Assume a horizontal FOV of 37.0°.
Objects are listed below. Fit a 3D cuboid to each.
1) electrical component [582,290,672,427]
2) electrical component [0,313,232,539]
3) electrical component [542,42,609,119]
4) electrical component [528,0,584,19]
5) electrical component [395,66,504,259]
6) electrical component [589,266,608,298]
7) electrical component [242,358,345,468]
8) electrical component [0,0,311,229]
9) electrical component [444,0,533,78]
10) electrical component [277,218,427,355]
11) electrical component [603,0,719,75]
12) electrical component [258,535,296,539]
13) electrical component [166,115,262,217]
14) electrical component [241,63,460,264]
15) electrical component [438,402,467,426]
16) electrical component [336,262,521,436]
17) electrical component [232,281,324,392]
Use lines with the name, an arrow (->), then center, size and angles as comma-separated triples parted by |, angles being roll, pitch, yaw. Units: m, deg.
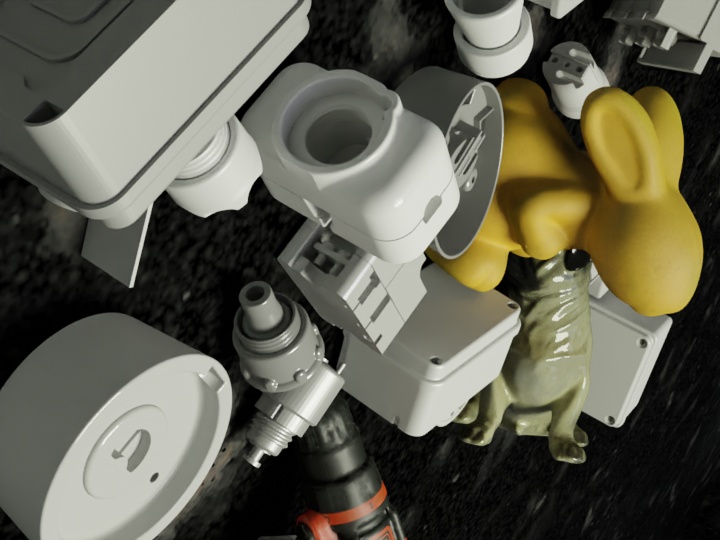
electrical component -> 0.221, 0.074, 1.014 | 0.056, 0.109, 0.108 | -30, 141, -50
electrical component -> -0.115, 0.070, 0.472 | 0.108, 0.060, 0.108 | -41, 148, -33
electrical component -> 0.152, -0.134, 0.759 | 0.040, 0.040, 0.046 | -58, 148, -4
electrical component -> 0.123, -0.208, 0.621 | 0.100, 0.048, 0.099 | -41, 148, -33
electrical component -> 0.047, -0.064, 0.617 | 0.099, 0.064, 0.099 | -41, 148, -33
electrical component -> 0.201, -0.008, 0.963 | 0.077, 0.047, 0.065 | -38, 147, -37
electrical component -> -0.042, 0.080, 0.634 | 0.078, 0.040, 0.040 | -56, 154, -8
electrical component -> -0.080, -0.079, 0.364 | 0.113, 0.078, 0.057 | -51, 150, -18
electrical component -> 0.074, -0.141, 0.607 | 0.045, 0.045, 0.055 | -53, 153, -14
electrical component -> 0.000, 0.000, 0.615 | 0.055, 0.050, 0.089 | -54, 153, -12
electrical component -> 0.218, -0.182, 0.743 | 0.121, 0.063, 0.078 | -102, -144, -76
electrical component -> -0.037, 0.249, 0.791 | 0.089, 0.062, 0.150 | -60, 154, 1
electrical component -> -0.070, -0.052, 0.448 | 0.043, 0.043, 0.062 | -55, 152, -11
electrical component -> -0.006, -0.053, 0.500 | 0.053, 0.095, 0.059 | -52, 153, -14
electrical component -> 0.054, 0.080, 0.795 | 0.055, 0.047, 0.055 | -41, 148, -33
electrical component -> 0.046, 0.048, 0.715 | 0.113, 0.078, 0.057 | -29, 143, -46
electrical component -> -0.048, 0.031, 0.572 | 0.048, 0.048, 0.062 | -47, 145, -24
